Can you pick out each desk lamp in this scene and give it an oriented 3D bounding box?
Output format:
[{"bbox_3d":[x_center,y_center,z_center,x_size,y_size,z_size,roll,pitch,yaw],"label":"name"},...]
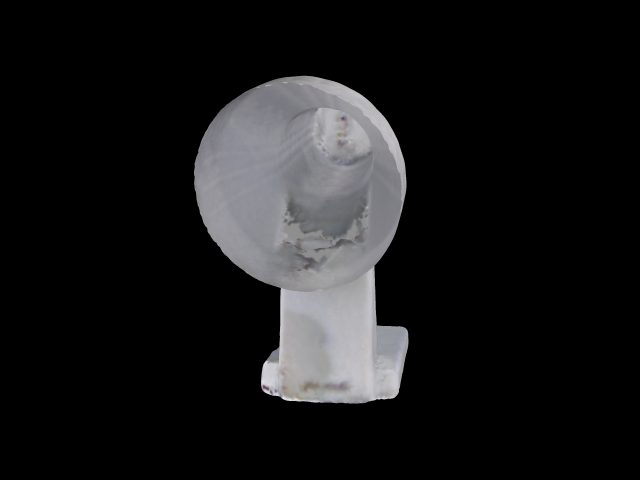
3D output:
[{"bbox_3d":[0.004,0.001,0.400,0.117,0.213,0.203,1,7,12],"label":"desk lamp"}]
